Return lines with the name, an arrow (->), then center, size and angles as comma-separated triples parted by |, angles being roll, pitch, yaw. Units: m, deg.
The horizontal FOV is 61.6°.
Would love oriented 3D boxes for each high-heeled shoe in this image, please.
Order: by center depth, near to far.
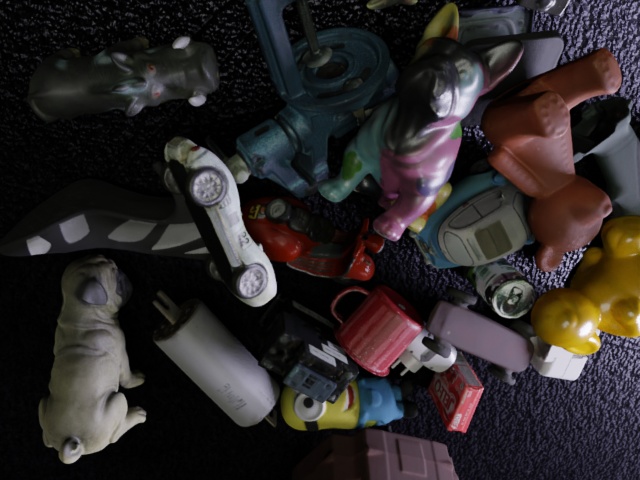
high-heeled shoe -> -0.229, 0.000, 0.624 | 0.249, 0.086, 0.145 | -22, 126, 10

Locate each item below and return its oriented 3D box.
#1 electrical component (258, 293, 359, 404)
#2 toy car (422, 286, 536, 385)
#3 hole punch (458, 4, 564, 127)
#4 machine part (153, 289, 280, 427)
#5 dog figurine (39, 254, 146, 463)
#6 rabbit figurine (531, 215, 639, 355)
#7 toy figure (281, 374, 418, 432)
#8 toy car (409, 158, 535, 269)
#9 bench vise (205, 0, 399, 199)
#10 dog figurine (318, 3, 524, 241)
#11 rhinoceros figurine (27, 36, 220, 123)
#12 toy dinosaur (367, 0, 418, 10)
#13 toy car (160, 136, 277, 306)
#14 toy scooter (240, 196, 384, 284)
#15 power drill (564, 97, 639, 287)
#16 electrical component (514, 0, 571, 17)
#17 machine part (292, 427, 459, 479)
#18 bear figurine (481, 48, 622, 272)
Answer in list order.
electrical component -> -0.017, 0.137, 0.664 | 0.115, 0.134, 0.058 | 30, 105, -15
toy car -> 0.211, 0.126, 0.711 | 0.202, 0.053, 0.089 | 25, 93, -29
hole punch -> 0.187, -0.192, 0.591 | 0.142, 0.092, 0.115 | -9, 142, -5
machine part -> -0.130, 0.158, 0.689 | 0.079, 0.079, 0.243 | -34, 111, 7
dog figurine -> -0.272, 0.130, 0.618 | 0.121, 0.172, 0.190 | -5, 120, -16
rabbit figurine -> 0.311, 0.068, 0.619 | 0.173, 0.122, 0.162 | -24, 157, -16
toy figure -> 0.037, 0.224, 0.734 | 0.180, 0.082, 0.089 | 5, 122, -13
toy car -> 0.193, -0.022, 0.642 | 0.162, 0.103, 0.109 | -29, 111, 3
bench vise -> -0.023, -0.160, 0.531 | 0.224, 0.129, 0.240 | -25, 144, -4
dog figurine -> 0.108, -0.113, 0.541 | 0.108, 0.191, 0.219 | 40, 118, 17
rhinoceros figurine -> -0.195, -0.163, 0.537 | 0.190, 0.112, 0.073 | -6, 110, 5
toy dinosaur -> 0.111, -0.422, 0.471 | 0.192, 0.131, 0.404 | 4, 104, -27
toy car -> -0.103, -0.016, 0.558 | 0.056, 0.074, 0.201 | -35, 124, -25
toy scooter -> -0.001, -0.002, 0.611 | 0.184, 0.135, 0.075 | 25, 71, -18
power drill -> 0.357, -0.052, 0.661 | 0.232, 0.086, 0.207 | -41, 106, 12
electrical component -> 0.229, -0.277, 0.565 | 0.102, 0.078, 0.045 | 14, 134, -6
machine part -> 0.075, 0.349, 0.745 | 0.201, 0.087, 0.201 | 18, 133, -19
bear figurine -> 0.247, -0.067, 0.543 | 0.120, 0.132, 0.195 | -34, 101, -18
